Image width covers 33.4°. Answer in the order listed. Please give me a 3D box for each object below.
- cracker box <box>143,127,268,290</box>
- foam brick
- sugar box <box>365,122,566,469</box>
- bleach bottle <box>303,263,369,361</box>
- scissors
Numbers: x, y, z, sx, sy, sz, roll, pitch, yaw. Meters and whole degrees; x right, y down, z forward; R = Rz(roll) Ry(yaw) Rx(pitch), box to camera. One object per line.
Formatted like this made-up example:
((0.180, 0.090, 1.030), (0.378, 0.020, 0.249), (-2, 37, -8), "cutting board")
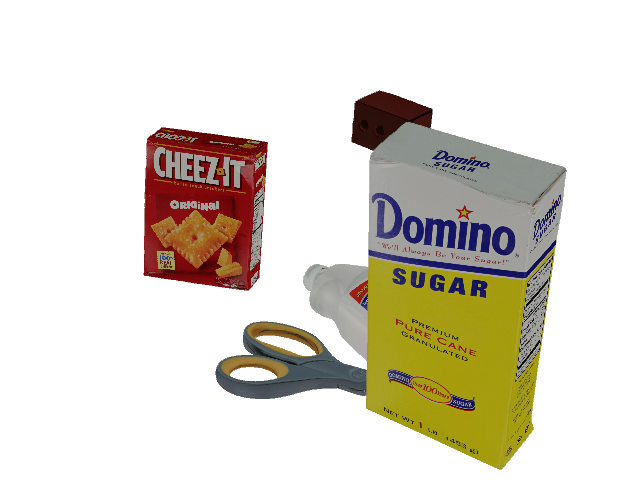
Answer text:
((-0.168, -0.043, 1.542), (0.164, 0.214, 0.072), (9, 22, 10), "cracker box")
((0.081, -0.132, 1.223), (0.078, 0.053, 0.051), (24, 35, 31), "foam brick")
((0.072, 0.032, 0.571), (0.093, 0.176, 0.048), (20, 42, 28), "sugar box")
((0.064, 0.082, 1.022), (0.102, 0.068, 0.251), (-24, 33, -32), "bleach bottle")
((0.009, 0.104, 0.749), (0.202, 0.016, 0.096), (22, 34, 38), "scissors")
